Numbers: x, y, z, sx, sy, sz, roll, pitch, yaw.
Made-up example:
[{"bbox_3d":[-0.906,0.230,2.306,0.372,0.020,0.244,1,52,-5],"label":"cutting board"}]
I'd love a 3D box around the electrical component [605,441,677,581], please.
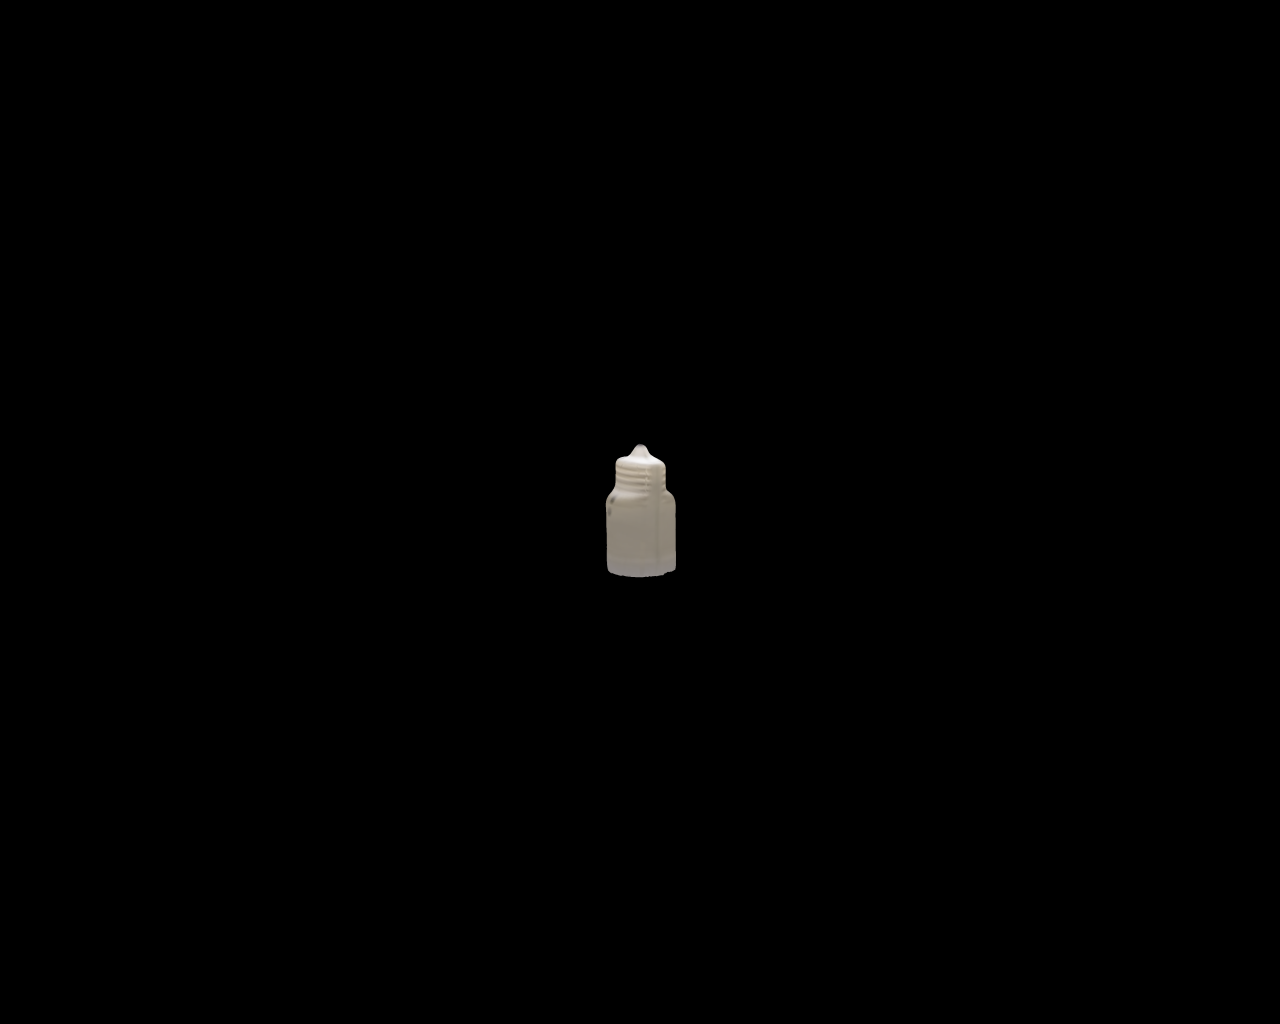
[{"bbox_3d":[0.001,-0.003,0.650,0.043,0.080,0.043,0,10,0],"label":"electrical component"}]
